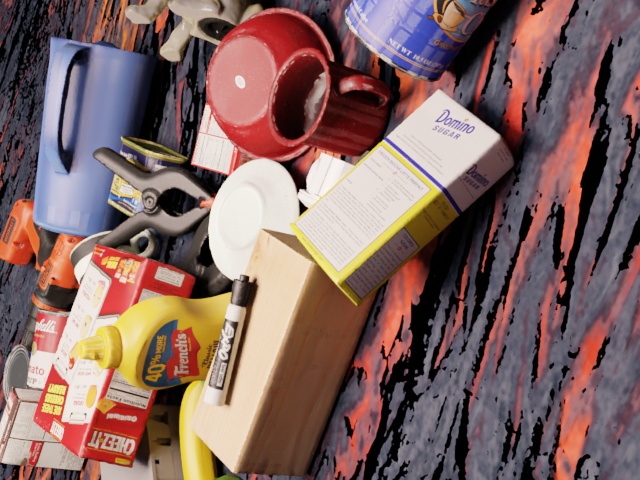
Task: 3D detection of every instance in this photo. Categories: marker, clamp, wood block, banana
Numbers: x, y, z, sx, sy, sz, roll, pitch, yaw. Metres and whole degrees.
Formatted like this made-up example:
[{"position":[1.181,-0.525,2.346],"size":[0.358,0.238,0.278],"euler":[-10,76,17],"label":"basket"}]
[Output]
[{"position":[-0.082,0.090,0.967],"size":[0.020,0.020,0.121],"euler":[17,94,52],"label":"marker"},{"position":[-0.126,0.046,1.162],"size":[0.210,0.036,0.164],"euler":[-48,43,30],"label":"clamp"},{"position":[-0.191,-0.035,1.216],"size":[0.172,0.039,0.120],"euler":[13,108,24],"label":"clamp"},{"position":[-0.033,0.106,0.992],"size":[0.091,0.090,0.206],"euler":[33,106,50],"label":"wood block"},{"position":[-0.122,0.231,1.101],"size":[0.070,0.037,0.198],"euler":[129,136,-67],"label":"banana"}]

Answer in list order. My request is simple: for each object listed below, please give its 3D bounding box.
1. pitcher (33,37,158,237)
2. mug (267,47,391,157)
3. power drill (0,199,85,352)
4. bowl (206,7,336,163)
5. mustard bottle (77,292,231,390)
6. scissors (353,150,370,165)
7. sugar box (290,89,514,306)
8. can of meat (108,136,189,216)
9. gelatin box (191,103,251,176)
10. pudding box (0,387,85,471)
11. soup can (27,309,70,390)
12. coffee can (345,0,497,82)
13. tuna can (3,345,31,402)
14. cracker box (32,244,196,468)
[{"position":[-0.293,-0.129,1.335],"size":[0.145,0.149,0.243],"euler":[20,101,58],"label":"pitcher"},{"position":[0.017,-0.128,0.995],"size":[0.117,0.081,0.093],"euler":[-20,66,48],"label":"mug"},{"position":[-0.389,0.040,1.483],"size":[0.188,0.057,0.184],"euler":[42,110,45],"label":"power drill"},{"position":[-0.063,-0.159,1.086],"size":[0.162,0.055,0.162],"euler":[1,92,36],"label":"bowl"},{"position":[-0.142,0.099,1.038],"size":[0.058,0.191,0.096],"euler":[48,129,45],"label":"mustard bottle"},{"position":[-0.007,0.001,1.046],"size":[0.202,0.016,0.096],"euler":[-35,57,41],"label":"scissors"},{"position":[0.066,-0.037,0.884],"size":[0.176,0.048,0.093],"euler":[-40,45,-1],"label":"sugar box"},{"position":[-0.209,-0.072,1.285],"size":[0.102,0.057,0.084],"euler":[27,104,52],"label":"can of meat"},{"position":[-0.102,-0.110,1.182],"size":[0.089,0.030,0.073],"euler":[19,97,51],"label":"gelatin box"},{"position":[-0.337,0.235,1.319],"size":[0.039,0.113,0.090],"euler":[33,106,53],"label":"pudding box"},{"position":[-0.338,0.144,1.382],"size":[0.069,0.068,0.102],"euler":[5,86,52],"label":"soup can"},{"position":[0.100,-0.220,0.898],"size":[0.140,0.102,0.103],"euler":[-53,44,28],"label":"coffee can"},{"position":[-0.408,0.190,1.483],"size":[0.086,0.033,0.086],"euler":[-18,67,48],"label":"tuna can"},{"position":[-0.224,0.121,1.159],"size":[0.164,0.072,0.213],"euler":[10,80,59],"label":"cracker box"}]
